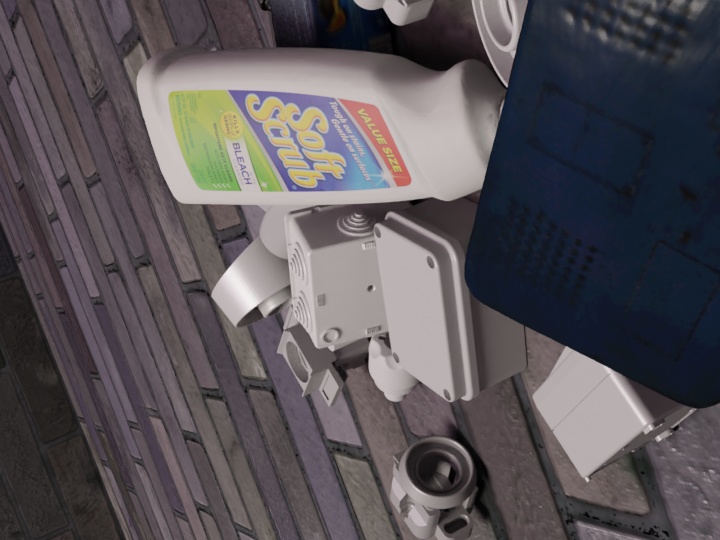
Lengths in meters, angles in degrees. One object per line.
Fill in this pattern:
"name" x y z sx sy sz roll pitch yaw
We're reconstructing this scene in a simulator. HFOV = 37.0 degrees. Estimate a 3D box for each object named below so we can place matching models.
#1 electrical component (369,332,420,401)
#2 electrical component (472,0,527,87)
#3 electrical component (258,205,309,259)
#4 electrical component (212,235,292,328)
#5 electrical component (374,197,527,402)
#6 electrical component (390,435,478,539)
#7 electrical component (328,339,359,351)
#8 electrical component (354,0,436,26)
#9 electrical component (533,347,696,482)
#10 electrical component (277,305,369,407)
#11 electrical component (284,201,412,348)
"electrical component" 0.028 0.073 0.804 0.043 0.043 0.062 49 151 36
"electrical component" 0.093 -0.129 0.501 0.099 0.064 0.099 163 90 -79
"electrical component" -0.059 -0.057 0.833 0.079 0.043 0.077 38 139 -1
"electrical component" -0.079 0.002 0.904 0.064 0.099 0.099 57 155 8
"electrical component" 0.056 0.017 0.679 0.078 0.057 0.113 33 138 52
"electrical component" 0.056 0.160 0.803 0.078 0.058 0.057 53 155 31
"electrical component" -0.010 0.006 0.810 0.050 0.056 0.089 44 147 43
"electrical component" 0.019 -0.183 0.588 0.078 0.058 0.057 61 158 15
"electrical component" 0.133 0.060 0.550 0.061 0.062 0.096 59 154 20
"electrical component" -0.028 0.065 0.888 0.081 0.064 0.042 58 155 20
"electrical component" 0.000 0.000 0.734 0.048 0.100 0.099 -121 22 -50
